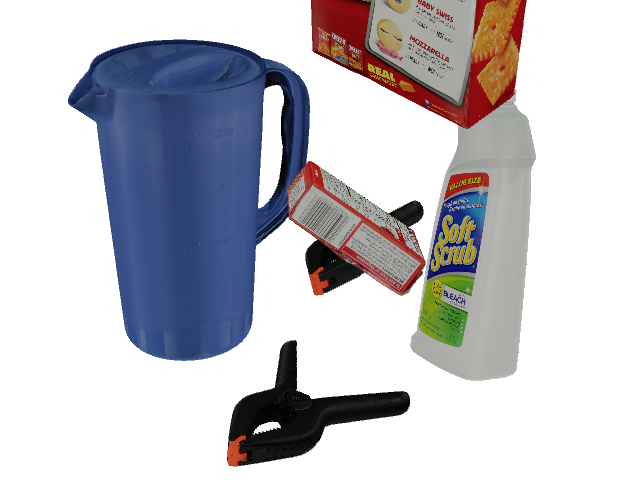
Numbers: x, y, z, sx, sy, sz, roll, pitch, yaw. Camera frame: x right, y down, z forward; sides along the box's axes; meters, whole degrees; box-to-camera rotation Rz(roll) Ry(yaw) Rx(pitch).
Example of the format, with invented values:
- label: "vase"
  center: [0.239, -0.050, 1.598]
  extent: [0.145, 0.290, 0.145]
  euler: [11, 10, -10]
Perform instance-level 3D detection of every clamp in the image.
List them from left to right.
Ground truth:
- label: "clamp"
  center: [-0.015, 0.176, 1.094]
  extent: [0.165, 0.036, 0.209]
  euler: [17, 28, 24]
- label: "clamp"
  center: [0.044, 0.000, 1.216]
  extent: [0.120, 0.039, 0.171]
  euler: [-5, 36, 28]

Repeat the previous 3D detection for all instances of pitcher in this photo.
- label: "pitcher"
  center: [-0.099, -0.032, 0.855]
  extent: [0.149, 0.243, 0.144]
  euler: [10, 29, 17]

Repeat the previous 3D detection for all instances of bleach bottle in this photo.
- label: "bleach bottle"
  center: [0.134, -0.014, 0.914]
  extent: [0.068, 0.251, 0.103]
  euler: [-4, 15, -29]

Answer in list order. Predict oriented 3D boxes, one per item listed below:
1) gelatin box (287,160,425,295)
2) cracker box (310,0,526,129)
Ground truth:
- label: "gelatin box"
  center: [0.021, -0.009, 0.676]
  extent: [0.089, 0.030, 0.073]
  euler: [35, 12, -11]
- label: "cracker box"
  center: [0.071, -0.211, 0.784]
  extent: [0.164, 0.214, 0.072]
  euler: [32, 52, 31]
